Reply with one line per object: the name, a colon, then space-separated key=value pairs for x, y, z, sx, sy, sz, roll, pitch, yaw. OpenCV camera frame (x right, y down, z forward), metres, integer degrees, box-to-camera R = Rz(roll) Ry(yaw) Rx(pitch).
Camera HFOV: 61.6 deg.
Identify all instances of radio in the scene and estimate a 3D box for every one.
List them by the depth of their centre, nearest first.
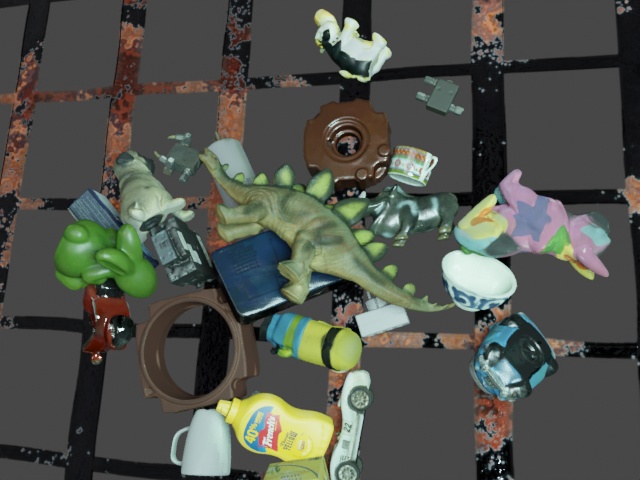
radio: x=-0.059 y=0.047 z=0.927 sx=0.230 sy=0.073 sz=0.131 roll=-21 pitch=74 yaw=-13

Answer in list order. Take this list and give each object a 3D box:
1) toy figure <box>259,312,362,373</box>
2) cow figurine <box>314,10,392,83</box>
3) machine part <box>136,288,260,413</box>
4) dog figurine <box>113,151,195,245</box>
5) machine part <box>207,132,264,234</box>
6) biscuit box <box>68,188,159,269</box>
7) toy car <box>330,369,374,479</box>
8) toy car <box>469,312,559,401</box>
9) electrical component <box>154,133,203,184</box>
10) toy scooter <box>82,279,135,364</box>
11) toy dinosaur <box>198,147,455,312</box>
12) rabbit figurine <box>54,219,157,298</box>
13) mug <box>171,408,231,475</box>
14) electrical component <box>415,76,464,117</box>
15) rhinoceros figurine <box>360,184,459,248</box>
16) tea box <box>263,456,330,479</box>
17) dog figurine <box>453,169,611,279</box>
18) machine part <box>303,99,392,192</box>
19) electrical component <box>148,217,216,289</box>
toy figure: x=-0.018 y=0.173 z=0.921 sx=0.180 sy=0.089 sz=0.082 roll=17 pitch=88 yaw=12
cow figurine: x=0.044 y=-0.370 z=1.034 sx=0.167 sy=0.068 sz=0.098 roll=35 pitch=93 yaw=17
machine part: x=-0.220 y=0.196 z=0.962 sx=0.201 sy=0.087 sz=0.201 roll=-14 pitch=77 yaw=9
dog figurine: x=-0.349 y=-0.098 z=1.011 sx=0.121 sy=0.172 sz=0.190 roll=-38 pitch=81 yaw=-9
machine part: x=-0.154 y=-0.103 z=1.008 sx=0.079 sy=0.079 sz=0.243 roll=-28 pitch=70 yaw=5
biscuit box: x=-0.405 y=-0.008 z=1.056 sx=0.063 sy=0.059 sz=0.203 roll=-43 pitch=73 yaw=-1
toy car: x=0.051 y=0.315 z=0.885 sx=0.056 sy=0.073 sz=0.201 roll=9 pitch=80 yaw=11
toy car: x=0.289 y=0.193 z=0.840 sx=0.109 sy=0.161 sz=0.103 roll=52 pitch=137 yaw=10
electrical component: x=-0.273 y=-0.163 z=1.049 sx=0.078 sy=0.045 sz=0.102 roll=21 pitch=50 yaw=8
toy scooter: x=-0.406 y=0.152 z=1.009 sx=0.135 sy=0.075 sz=0.184 roll=-55 pitch=47 yaw=25
toy dinosaur: x=-0.002 y=-0.003 z=0.860 sx=0.471 sy=0.105 sz=0.198 roll=41 pitch=65 yaw=3
rabbit figurine: x=-0.358 y=0.032 z=0.943 sx=0.170 sy=0.159 sz=0.121 roll=29 pitch=51 yaw=-6
mug: x=-0.204 y=0.350 z=0.936 sx=0.110 sy=0.080 sz=0.107 roll=-3 pitch=67 yaw=20
electrical component: x=0.228 y=-0.265 z=0.993 sx=0.094 sy=0.021 sz=0.063 roll=27 pitch=85 yaw=16
rhinoceros figurine: x=0.146 y=-0.047 z=0.939 sx=0.190 sy=0.073 sz=0.112 roll=-2 pitch=80 yaw=12
tea box: x=-0.023 y=0.440 z=0.850 sx=0.098 sy=0.068 sz=0.169 roll=-14 pitch=99 yaw=10
dog figurine: x=0.352 y=0.000 z=0.870 sx=0.191 sy=0.108 sz=0.219 roll=-44 pitch=76 yaw=-1
machine part: x=0.051 y=-0.177 z=0.996 sx=0.179 sy=0.056 sz=0.179 roll=-3 pitch=77 yaw=12
electrical component: x=-0.253 y=0.024 z=0.979 sx=0.058 sy=0.134 sz=0.115 roll=-30 pitch=72 yaw=4
